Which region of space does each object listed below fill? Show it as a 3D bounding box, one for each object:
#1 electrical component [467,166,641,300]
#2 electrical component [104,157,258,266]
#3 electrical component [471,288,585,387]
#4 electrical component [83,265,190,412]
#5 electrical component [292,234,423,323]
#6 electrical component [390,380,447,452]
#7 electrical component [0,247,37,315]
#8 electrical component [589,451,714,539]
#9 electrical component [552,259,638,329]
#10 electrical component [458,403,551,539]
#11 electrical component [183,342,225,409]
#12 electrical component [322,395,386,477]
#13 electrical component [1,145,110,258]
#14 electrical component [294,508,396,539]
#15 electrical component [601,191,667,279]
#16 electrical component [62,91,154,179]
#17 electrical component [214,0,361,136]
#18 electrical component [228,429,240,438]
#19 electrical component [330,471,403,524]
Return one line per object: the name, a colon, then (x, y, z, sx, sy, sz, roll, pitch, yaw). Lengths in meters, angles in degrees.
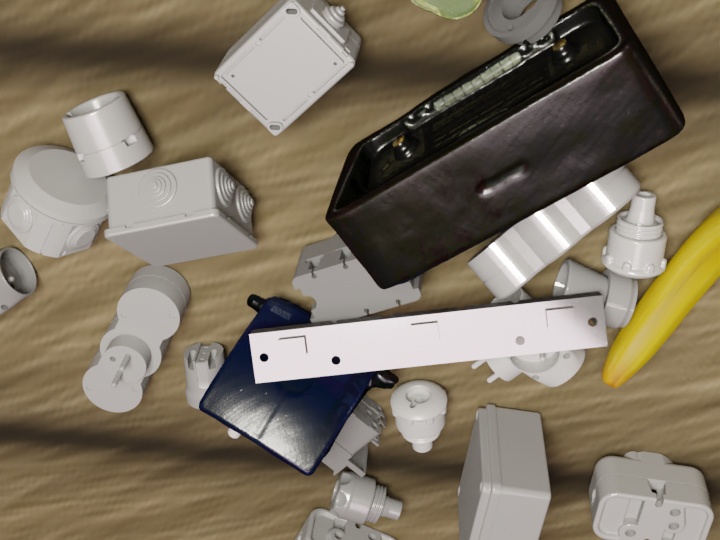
electrical component: (0.131, -0.046, 0.796, 0.138, 0.052, 0.073, -41, 89, 26)
electrical component: (-0.134, -0.043, 0.807, 0.100, 0.048, 0.100, -10, 164, 12)
electrical component: (0.126, 0.064, 0.867, 0.077, 0.044, 0.079, 42, 117, -17)
electrical component: (-0.190, 0.068, 0.890, 0.052, 0.073, 0.138, 26, 121, -9)
electrical component: (0.000, 0.000, 0.837, 0.089, 0.055, 0.050, -17, 118, 16)
electrical component: (0.052, 0.128, 0.916, 0.048, 0.048, 0.062, -1, 127, 7)
electrical component: (-0.321, 0.002, 0.883, 0.077, 0.044, 0.079, -24, 116, 20)
electrical component: (0.248, 0.196, 0.924, 0.095, 0.059, 0.053, 8, 122, 2)
electrical component: (0.181, 0.019, 0.833, 0.055, 0.045, 0.045, 14, 122, -2)
electrical component: (0.120, 0.189, 0.906, 0.056, 0.108, 0.108, 8, 122, -1)
electrical component: (-0.131, 0.090, 0.917, 0.040, 0.040, 0.046, -1, 115, 7)
electrical component: (-0.016, 0.134, 0.929, 0.081, 0.042, 0.064, 40, 114, -17)
electrical component: (-0.230, -0.053, 0.820, 0.080, 0.080, 0.051, 28, 125, -10)
electrical component: (-0.016, 0.273, 1.005, 0.095, 0.053, 0.059, 24, 121, -8)
electrical component: (0.208, -0.027, 0.803, 0.048, 0.048, 0.062, 5, 114, 4)
electrical component: (-0.189, -0.102, 0.800, 0.055, 0.055, 0.047, -14, 115, 15)
electrical component: (-0.044, -0.153, 0.746, 0.096, 0.061, 0.062, -38, 110, 25)
electrical component: (-0.098, 0.123, 0.936, 0.035, 0.035, 0.061, 27, 123, -10)
electrical component: (0.007, 0.208, 0.970, 0.062, 0.043, 0.043, 18, 122, -6)
